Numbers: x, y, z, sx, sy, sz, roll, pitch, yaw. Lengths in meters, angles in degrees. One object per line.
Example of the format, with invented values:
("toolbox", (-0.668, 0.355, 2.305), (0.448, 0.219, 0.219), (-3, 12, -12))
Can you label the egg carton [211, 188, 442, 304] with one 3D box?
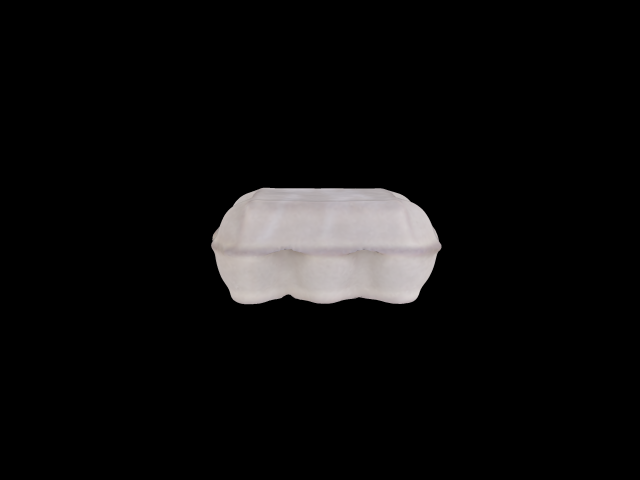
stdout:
("egg carton", (0.004, 0.001, 0.400), (0.150, 0.069, 0.107), (0, 11, -2))
